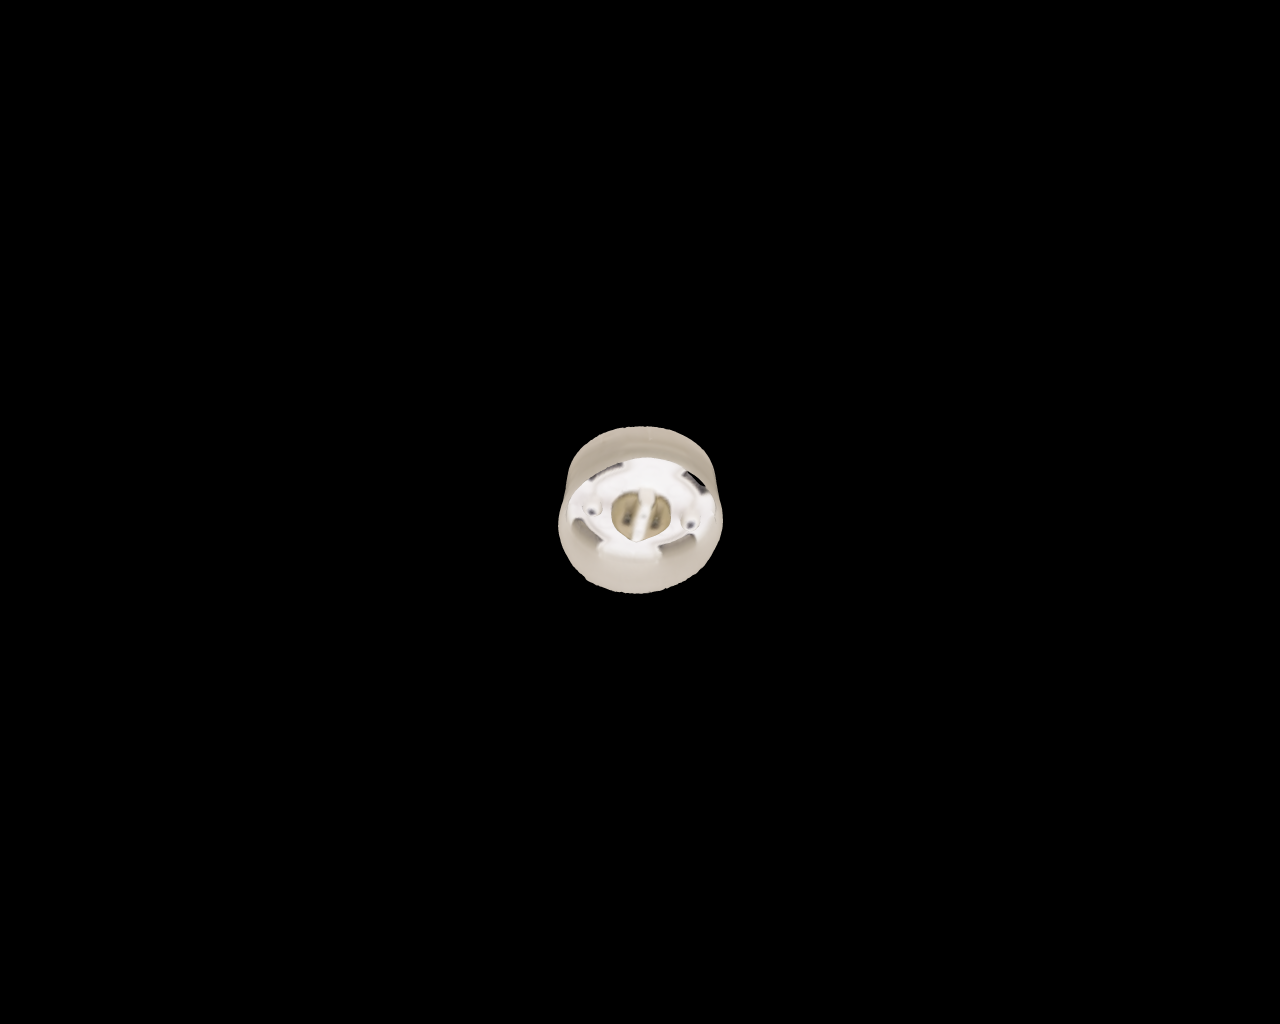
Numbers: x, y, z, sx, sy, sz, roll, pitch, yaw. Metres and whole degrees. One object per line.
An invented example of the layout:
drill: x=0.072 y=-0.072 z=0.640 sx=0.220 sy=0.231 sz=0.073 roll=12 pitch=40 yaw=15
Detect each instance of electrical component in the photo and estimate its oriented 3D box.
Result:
electrical component: x=0.001 y=-0.003 z=0.650 sx=0.099 sy=0.064 sz=0.099 roll=0 pitch=-42 yaw=0
